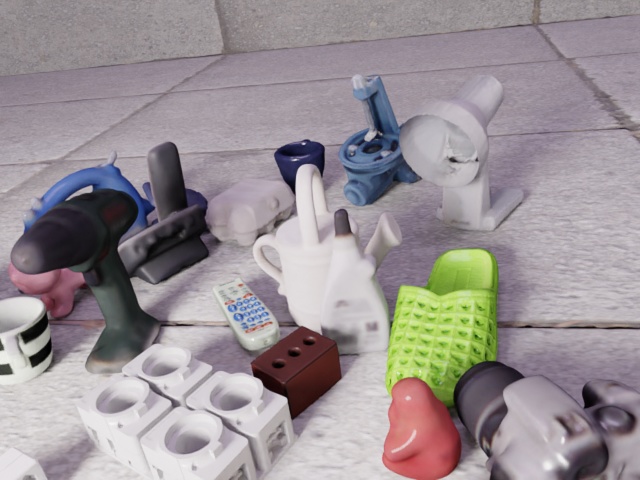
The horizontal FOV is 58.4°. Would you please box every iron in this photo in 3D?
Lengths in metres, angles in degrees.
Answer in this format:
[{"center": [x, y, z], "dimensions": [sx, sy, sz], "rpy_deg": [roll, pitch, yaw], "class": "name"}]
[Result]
[{"center": [-0.394, -0.039, 0.921], "dimensions": [0.118, 0.142, 0.259], "rpy_deg": [8, 32, 27], "class": "iron"}]

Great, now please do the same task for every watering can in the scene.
[{"center": [0.007, 0.001, 0.684], "dimensions": [0.173, 0.194, 0.100], "rpy_deg": [-12, 28, -8], "class": "watering can"}]

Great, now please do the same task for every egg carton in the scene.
[{"center": [-0.113, -0.050, 0.947], "dimensions": [0.107, 0.069, 0.151], "rpy_deg": [9, 32, 30], "class": "egg carton"}]

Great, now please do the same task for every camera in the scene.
[{"center": [0.182, 0.148, 0.464], "dimensions": [0.143, 0.101, 0.136], "rpy_deg": [-15, 29, -13], "class": "camera"}]

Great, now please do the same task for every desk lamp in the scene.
[{"center": [0.214, -0.123, 0.843], "dimensions": [0.117, 0.214, 0.204], "rpy_deg": [15, 35, 36], "class": "desk lamp"}]

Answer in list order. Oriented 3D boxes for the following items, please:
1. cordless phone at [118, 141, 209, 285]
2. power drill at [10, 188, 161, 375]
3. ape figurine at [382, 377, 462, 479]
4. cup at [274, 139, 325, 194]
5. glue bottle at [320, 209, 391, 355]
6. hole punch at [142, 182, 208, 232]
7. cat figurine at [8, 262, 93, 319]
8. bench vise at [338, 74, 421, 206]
[{"center": [-0.246, -0.042, 0.842], "dimensions": [0.093, 0.185, 0.148], "rpy_deg": [12, 34, 33], "class": "cordless phone"}, {"center": [-0.253, 0.045, 0.655], "dimensions": [0.075, 0.209, 0.229], "rpy_deg": [-7, 28, 3], "class": "power drill"}, {"center": [0.082, 0.154, 0.487], "dimensions": [0.078, 0.092, 0.075], "rpy_deg": [-28, 34, -33], "class": "ape figurine"}, {"center": [-0.029, -0.128, 1.044], "dimensions": [0.091, 0.095, 0.118], "rpy_deg": [-2, 28, 11], "class": "cup"}, {"center": [0.033, 0.045, 0.617], "dimensions": [0.078, 0.173, 0.037], "rpy_deg": [-5, 28, 7], "class": "glue bottle"}, {"center": [-0.243, -0.060, 0.976], "dimensions": [0.101, 0.091, 0.108], "rpy_deg": [-18, 29, -19], "class": "hole punch"}, {"center": [-0.368, 0.041, 0.790], "dimensions": [0.067, 0.118, 0.128], "rpy_deg": [10, 33, 31], "class": "cat figurine"}, {"center": [0.103, -0.191, 0.994], "dimensions": [0.121, 0.220, 0.208], "rpy_deg": [6, 31, 25], "class": "bench vise"}]
